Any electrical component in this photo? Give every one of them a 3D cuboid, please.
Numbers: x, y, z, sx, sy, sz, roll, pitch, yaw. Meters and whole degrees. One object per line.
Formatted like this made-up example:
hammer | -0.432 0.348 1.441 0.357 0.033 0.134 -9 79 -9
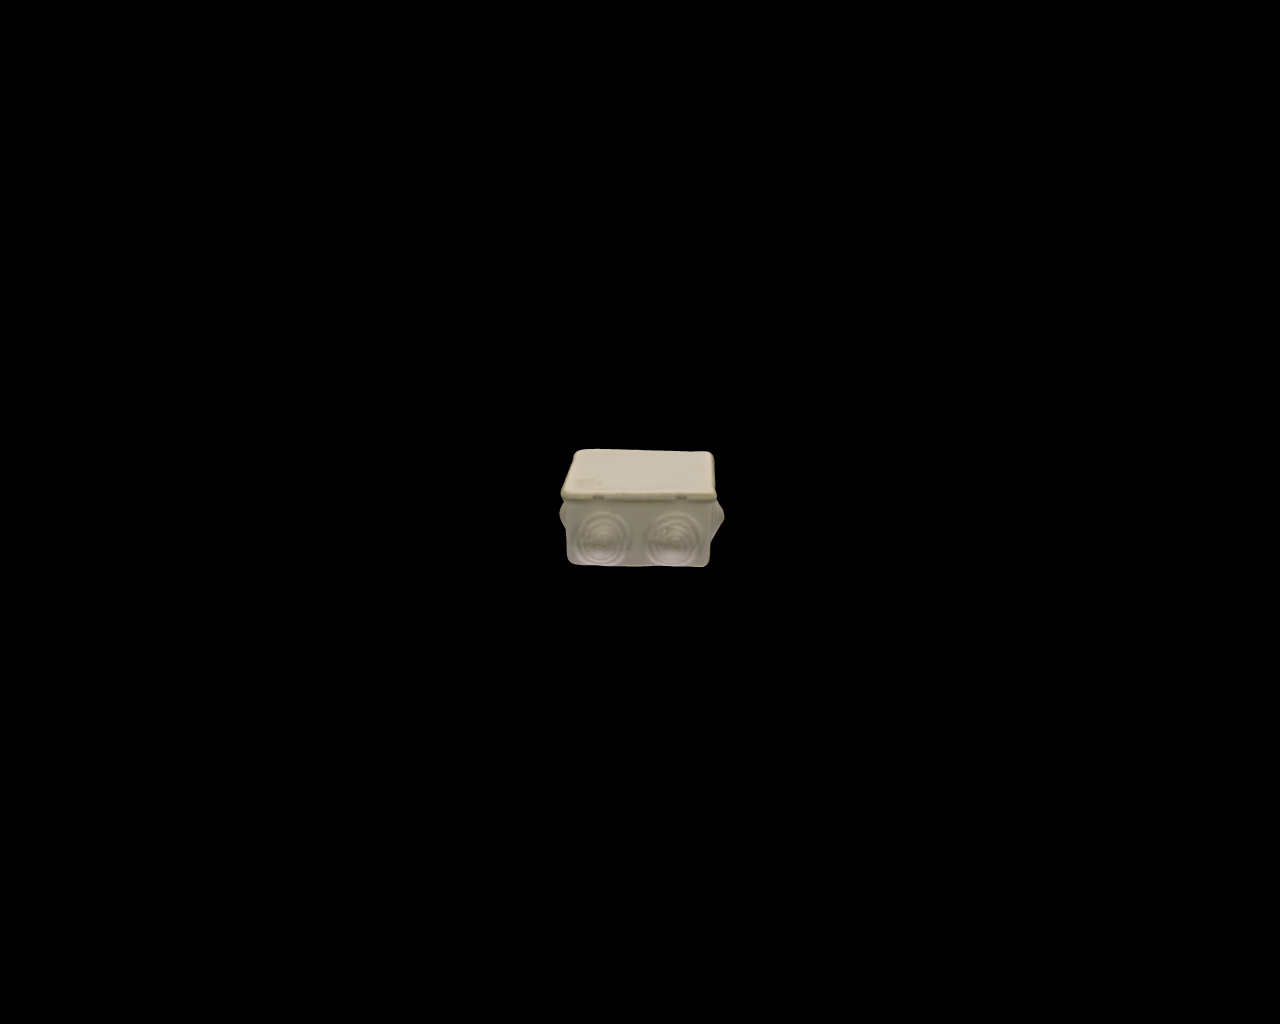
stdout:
electrical component | 0.001 -0.003 0.650 0.100 0.048 0.100 1 20 2
